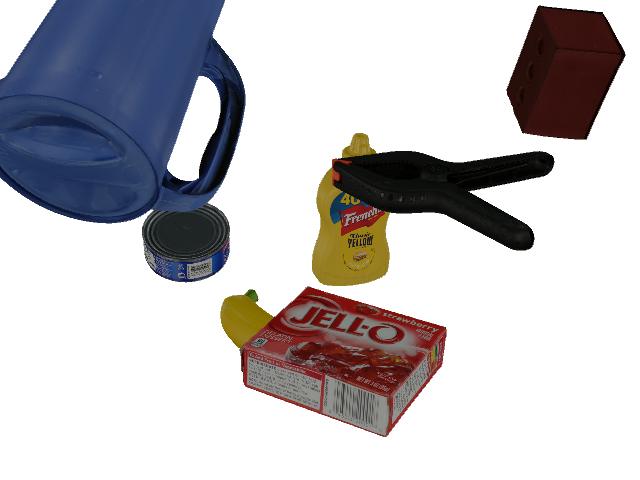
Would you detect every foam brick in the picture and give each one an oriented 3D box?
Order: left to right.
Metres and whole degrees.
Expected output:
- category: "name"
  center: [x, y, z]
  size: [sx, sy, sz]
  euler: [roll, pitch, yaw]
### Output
- category: "foam brick"
  center: [0.171, -0.118, 0.755]
  size: [0.051, 0.053, 0.078]
  euler: [2, -45, -12]

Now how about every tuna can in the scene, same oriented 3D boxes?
- category: "tuna can"
  center: [-0.132, 0.001, 1.053]
  size: [0.086, 0.034, 0.086]
  euler: [2, 45, -2]

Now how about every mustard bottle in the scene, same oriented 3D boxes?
- category: "mustard bottle"
  center: [0.042, -0.040, 1.303]
  size: [0.096, 0.192, 0.058]
  euler: [-7, 30, -19]

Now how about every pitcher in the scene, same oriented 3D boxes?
- category: "pitcher"
  center: [-0.139, -0.138, 0.804]
  size: [0.145, 0.242, 0.149]
  euler: [-2, -39, 25]

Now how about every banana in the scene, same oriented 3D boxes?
- category: "banana"
  center: [-0.021, 0.078, 0.842]
  size: [0.069, 0.037, 0.198]
  euler: [-26, 35, -34]

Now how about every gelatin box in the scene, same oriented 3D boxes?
- category: "gelatin box"
  center: [0.013, 0.062, 0.574]
  size: [0.089, 0.030, 0.073]
  euler: [16, 31, 24]

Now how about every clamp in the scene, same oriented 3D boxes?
- category: "clamp"
  center: [0.116, -0.055, 1.003]
  size: [0.210, 0.036, 0.164]
  euler: [12, 32, 21]
